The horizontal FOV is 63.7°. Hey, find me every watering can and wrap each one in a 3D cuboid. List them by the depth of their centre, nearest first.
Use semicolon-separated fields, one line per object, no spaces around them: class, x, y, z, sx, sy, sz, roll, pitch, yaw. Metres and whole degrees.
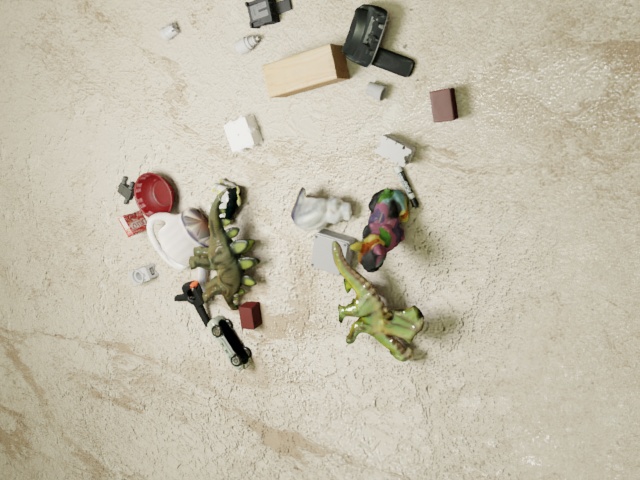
watering can;-0.416;0.036;1.688;0.221;0.106;0.345;-34;102;29

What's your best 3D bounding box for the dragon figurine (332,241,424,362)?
dragon figurine;0.168;0.184;1.394;0.243;0.125;0.402;5;128;30

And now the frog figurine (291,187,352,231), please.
frog figurine;0.004;-0.073;1.442;0.160;0.125;0.134;23;147;9
